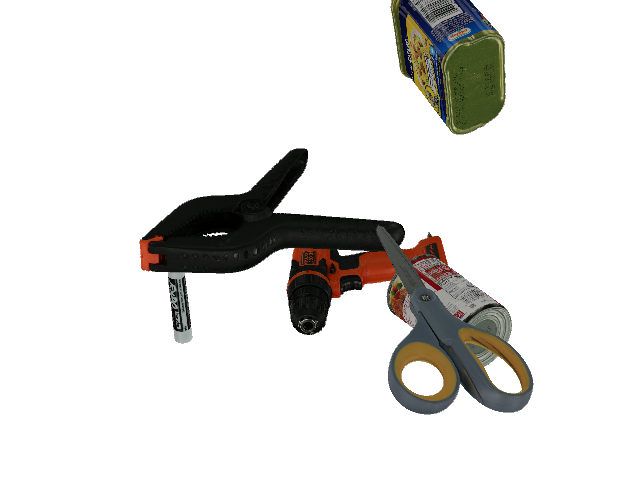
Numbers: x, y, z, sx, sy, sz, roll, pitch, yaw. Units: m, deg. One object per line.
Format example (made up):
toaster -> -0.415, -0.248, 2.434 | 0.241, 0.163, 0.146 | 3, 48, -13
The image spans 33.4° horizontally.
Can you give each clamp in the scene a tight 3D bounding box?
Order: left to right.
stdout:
clamp -> -0.057, -0.020, 0.900 | 0.209, 0.036, 0.165 | -13, 35, -22

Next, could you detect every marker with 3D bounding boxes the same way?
marker -> -0.147, 0.051, 1.098 | 0.020, 0.121, 0.020 | -2, 30, 1

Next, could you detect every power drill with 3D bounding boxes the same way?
power drill -> 0.054, 0.048, 1.238 | 0.187, 0.057, 0.184 | -2, 28, 2

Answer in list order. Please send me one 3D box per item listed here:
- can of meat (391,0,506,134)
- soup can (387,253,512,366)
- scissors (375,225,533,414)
can of meat -> 0.103, -0.146, 0.839 | 0.057, 0.084, 0.102 | -25, -37, -7
soup can -> 0.117, 0.064, 0.975 | 0.068, 0.068, 0.102 | 0, 25, -36
scissors -> 0.057, 0.051, 0.704 | 0.096, 0.016, 0.202 | -16, 38, -27
